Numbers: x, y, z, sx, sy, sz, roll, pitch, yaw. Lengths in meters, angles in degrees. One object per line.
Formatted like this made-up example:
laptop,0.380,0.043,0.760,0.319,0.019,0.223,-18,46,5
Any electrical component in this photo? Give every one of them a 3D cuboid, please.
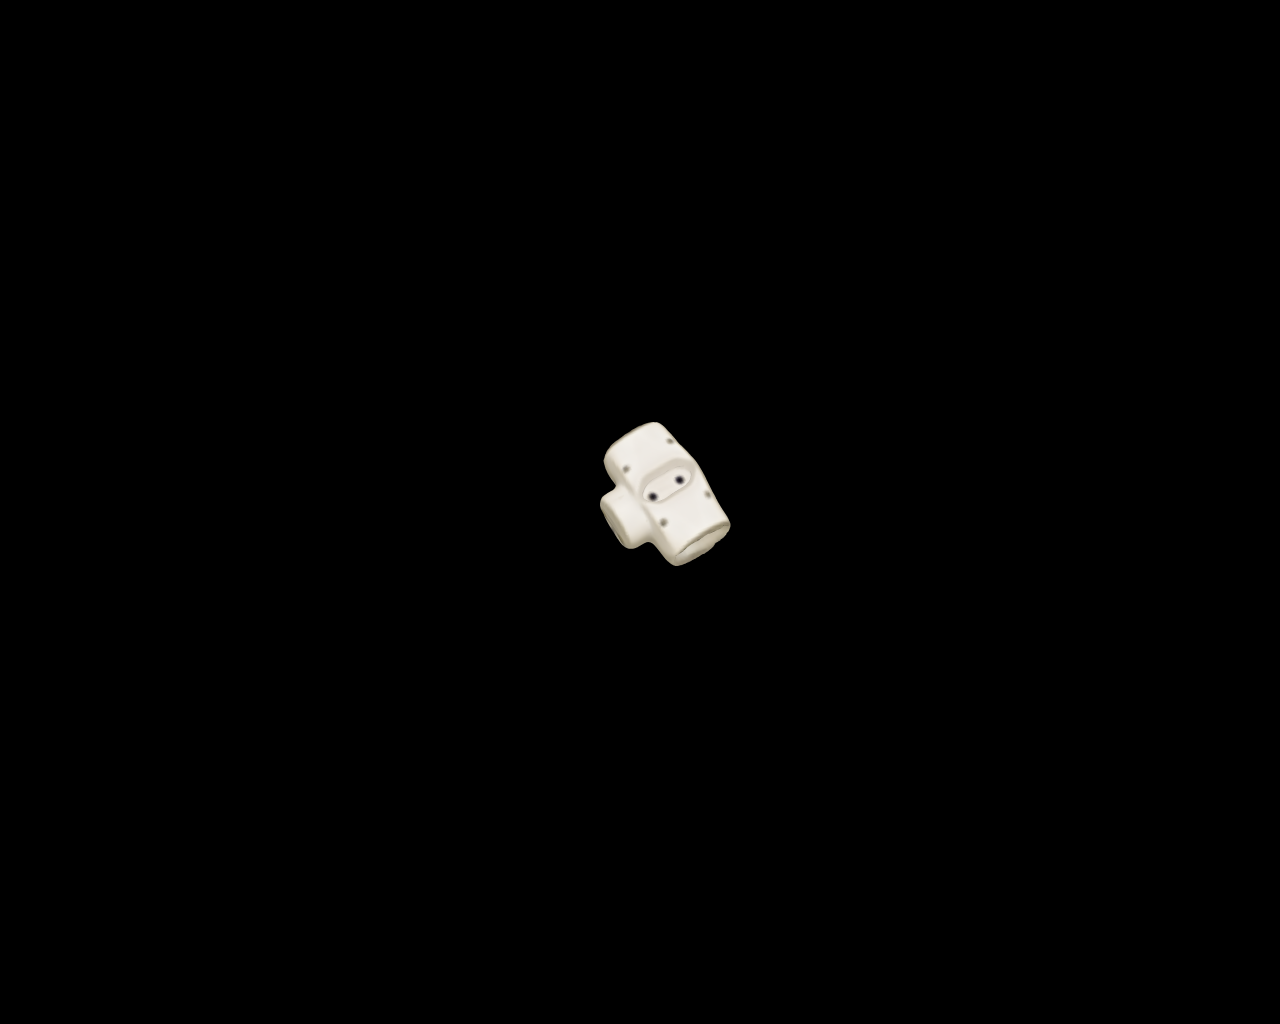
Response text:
electrical component,0.001,-0.003,0.650,0.079,0.077,0.043,-30,-15,-9
